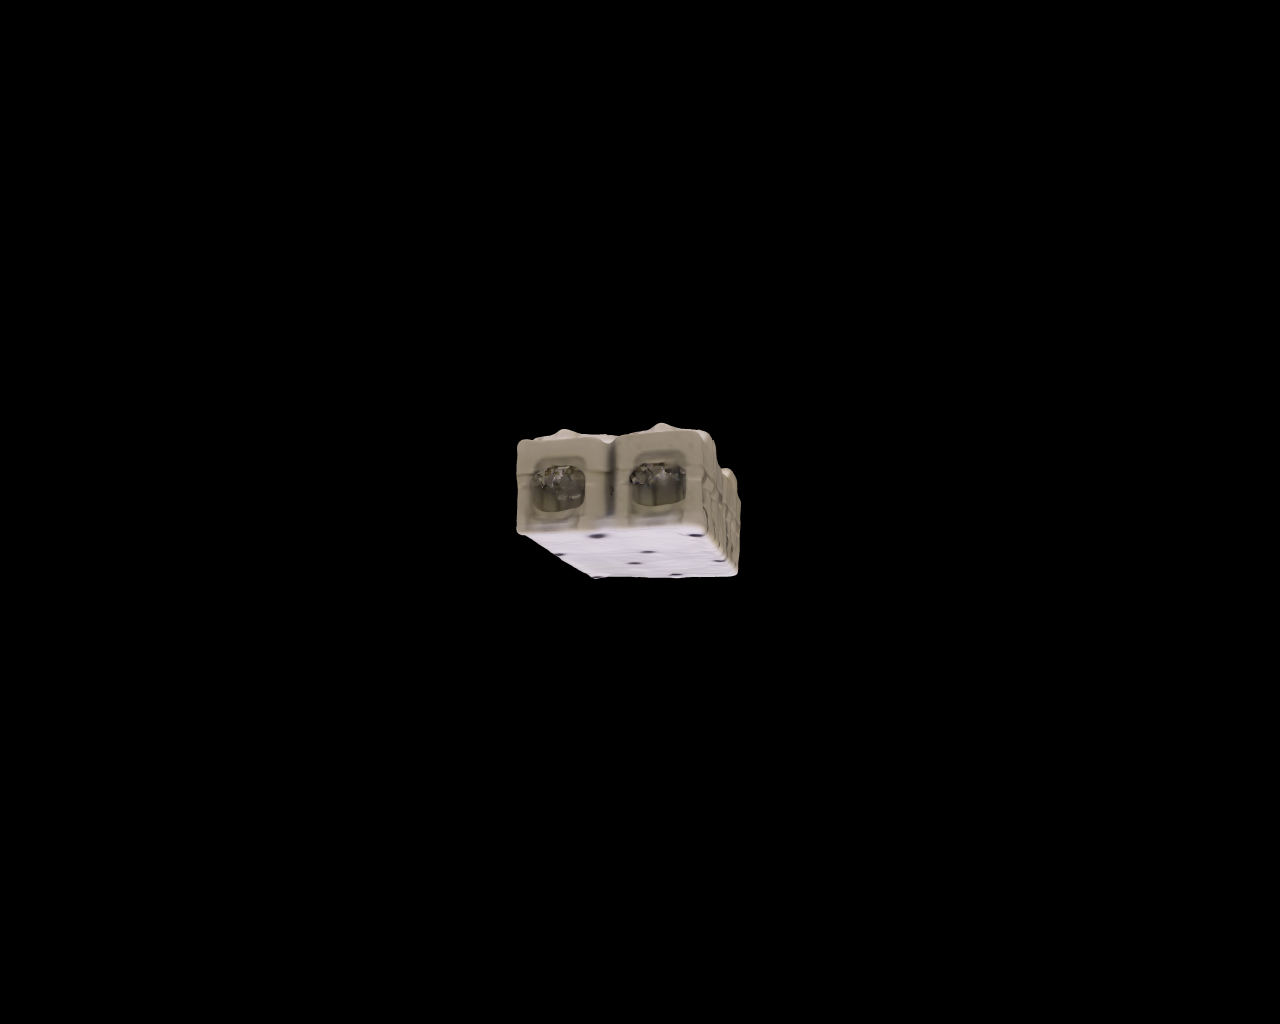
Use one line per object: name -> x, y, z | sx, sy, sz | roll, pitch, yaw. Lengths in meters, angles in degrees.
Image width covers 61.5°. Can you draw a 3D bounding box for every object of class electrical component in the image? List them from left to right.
electrical component -> 0.001, -0.003, 0.650 | 0.105, 0.060, 0.186 | -2, -12, 11
